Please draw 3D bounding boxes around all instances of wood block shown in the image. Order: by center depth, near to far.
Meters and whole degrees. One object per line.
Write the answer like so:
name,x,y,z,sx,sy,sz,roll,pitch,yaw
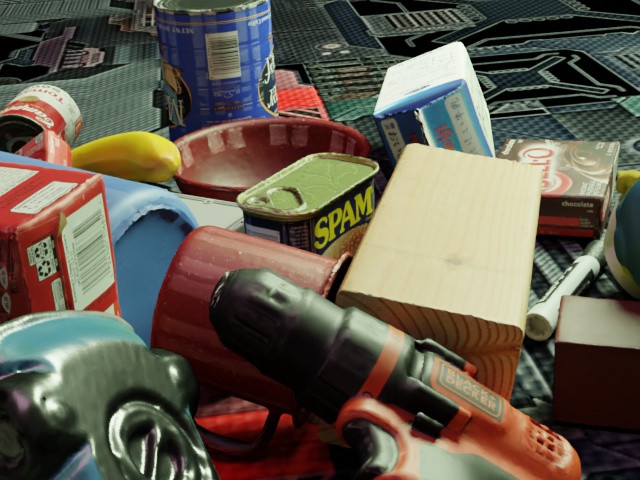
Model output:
wood block,0.069,0.027,0.597,0.091,0.090,0.206,11,27,10

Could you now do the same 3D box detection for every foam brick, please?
foam brick,0.162,0.065,0.558,0.078,0.051,0.053,4,26,17

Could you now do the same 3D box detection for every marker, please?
marker,0.160,0.029,0.677,0.020,0.020,0.120,12,28,30

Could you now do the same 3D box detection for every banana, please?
banana,-0.159,-0.051,0.797,0.198,0.037,0.069,-11,34,41

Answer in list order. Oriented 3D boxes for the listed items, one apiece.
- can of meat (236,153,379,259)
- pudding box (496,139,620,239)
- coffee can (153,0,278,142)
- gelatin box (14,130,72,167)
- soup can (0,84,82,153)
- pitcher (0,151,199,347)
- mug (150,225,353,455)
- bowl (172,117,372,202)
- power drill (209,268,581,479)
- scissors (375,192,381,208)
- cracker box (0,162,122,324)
can of meat,-0.005,0.001,0.683,0.058,0.084,0.101,12,29,31
pudding box,0.174,-0.041,0.804,0.090,0.039,0.113,5,25,20
coffee can,-0.090,-0.147,0.952,0.103,0.140,0.103,-3,24,1
gelatin box,-0.218,-0.028,0.768,0.089,0.030,0.073,-34,41,18
soup can,-0.255,-0.093,0.946,0.068,0.068,0.102,-2,23,3
pitcher,-0.195,0.004,0.618,0.243,0.145,0.149,9,23,30
mug,-0.038,0.052,0.550,0.081,0.117,0.093,16,1,10
bowl,-0.040,-0.045,0.823,0.162,0.055,0.162,-3,24,1
power drill,0.020,0.099,0.416,0.184,0.057,0.187,30,31,-4
scissors,0.071,-0.021,0.804,0.096,0.016,0.202,-4,24,-4
cracker box,-0.201,0.043,0.519,0.214,0.164,0.072,8,27,21
